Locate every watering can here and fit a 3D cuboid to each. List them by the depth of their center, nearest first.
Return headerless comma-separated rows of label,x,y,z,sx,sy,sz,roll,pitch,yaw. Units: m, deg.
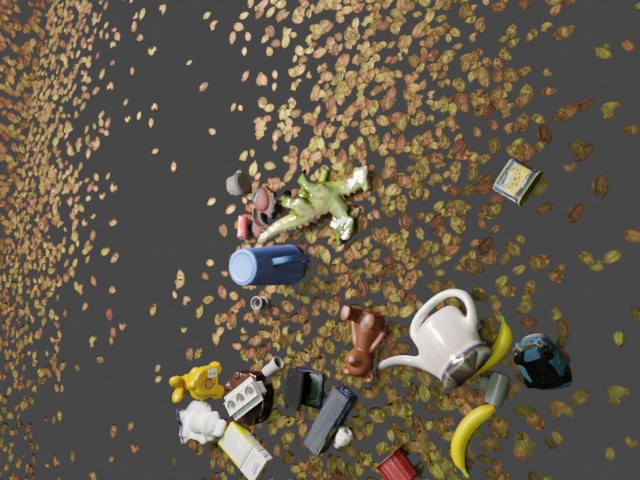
watering can,0.303,0.291,1.349,0.103,0.343,0.229,18,28,-39

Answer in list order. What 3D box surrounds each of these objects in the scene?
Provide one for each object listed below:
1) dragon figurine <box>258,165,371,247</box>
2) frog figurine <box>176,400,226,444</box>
dragon figurine,0.005,-0.081,1.603,0.245,0.408,0.122,42,9,21
frog figurine,-0.380,0.603,1.709,0.159,0.140,0.121,-9,-22,10
